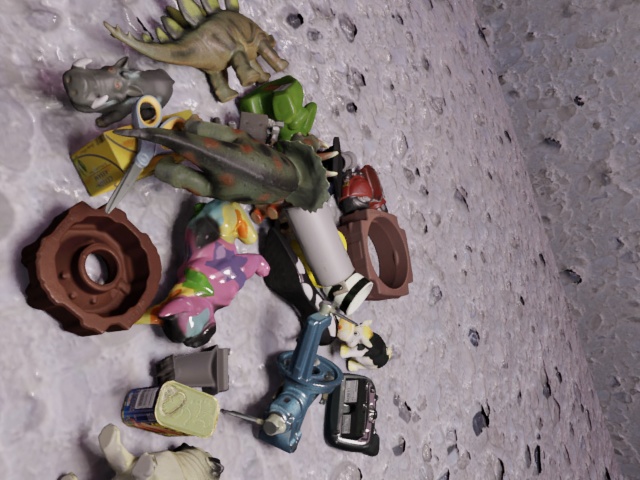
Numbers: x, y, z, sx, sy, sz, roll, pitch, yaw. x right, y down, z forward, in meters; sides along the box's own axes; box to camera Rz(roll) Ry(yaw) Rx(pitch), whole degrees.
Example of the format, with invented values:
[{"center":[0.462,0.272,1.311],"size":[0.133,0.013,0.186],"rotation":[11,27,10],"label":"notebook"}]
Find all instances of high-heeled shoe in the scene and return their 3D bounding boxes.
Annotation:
[{"center":[-0.026,0.088,1.032],"size":[0.145,0.086,0.248],"rotation":[-15,93,-57],"label":"high-heeled shoe"}]

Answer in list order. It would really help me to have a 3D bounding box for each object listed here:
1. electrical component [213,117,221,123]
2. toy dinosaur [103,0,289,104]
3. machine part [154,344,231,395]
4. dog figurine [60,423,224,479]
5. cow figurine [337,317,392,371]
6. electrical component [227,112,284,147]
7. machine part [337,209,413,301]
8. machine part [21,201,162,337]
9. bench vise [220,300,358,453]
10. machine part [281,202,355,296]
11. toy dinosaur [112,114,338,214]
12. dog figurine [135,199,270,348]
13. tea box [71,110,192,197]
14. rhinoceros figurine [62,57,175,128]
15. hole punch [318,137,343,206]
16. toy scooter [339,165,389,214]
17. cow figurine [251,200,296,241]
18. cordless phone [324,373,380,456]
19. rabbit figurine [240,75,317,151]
[{"center":[-0.173,-0.177,0.989],"size":[0.063,0.021,0.094],"rotation":[6,71,-52],"label":"electrical component"},{"center":[-0.191,-0.355,0.976],"size":[0.198,0.105,0.471],"rotation":[56,30,-10],"label":"toy dinosaur"},{"center":[-0.184,0.197,0.805],"size":[0.138,0.039,0.084],"rotation":[20,72,-55],"label":"machine part"},{"center":[-0.218,0.336,0.676],"size":[0.172,0.121,0.190],"rotation":[-50,142,-12],"label":"dog figurine"},{"center":[0.090,0.209,1.080],"size":[0.167,0.098,0.068],"rotation":[65,28,-52],"label":"cow figurine"},{"center":[-0.118,-0.197,0.973],"size":[0.102,0.045,0.078],"rotation":[11,69,-9],"label":"electrical component"},{"center":[0.125,0.038,1.242],"size":[0.201,0.087,0.201],"rotation":[8,70,-50],"label":"machine part"},{"center":[-0.298,0.039,0.712],"size":[0.179,0.056,0.179],"rotation":[26,56,-47],"label":"machine part"},{"center":[-0.030,0.219,0.900],"size":[0.223,0.129,0.240],"rotation":[-4,114,-61],"label":"bench vise"},{"center":[-0.002,-0.003,0.984],"size":[0.079,0.079,0.243],"rotation":[-47,118,-50],"label":"machine part"},{"center":[-0.098,-0.102,0.780],"size":[0.405,0.192,0.131],"rotation":[-23,124,-70],"label":"toy dinosaur"},{"center":[-0.188,0.051,0.812],"size":[0.219,0.109,0.191],"rotation":[-34,104,-50],"label":"dog figurine"},{"center":[-0.261,-0.130,0.792],"size":[0.169,0.098,0.068],"rotation":[-35,104,-51],"label":"tea box"},{"center":[-0.289,-0.214,0.779],"size":[0.190,0.112,0.073],"rotation":[-28,101,-61],"label":"rhinoceros figurine"},{"center":[0.004,-0.153,1.174],"size":[0.115,0.092,0.142],"rotation":[68,20,-62],"label":"hole punch"},{"center":[0.102,-0.125,1.285],"size":[0.183,0.075,0.135],"rotation":[9,70,-54],"label":"toy scooter"},{"center":[-0.079,-0.084,1.029],"size":[0.127,0.086,0.194],"rotation":[-44,111,-44],"label":"cow figurine"},{"center":[0.088,0.358,1.088],"size":[0.184,0.089,0.146],"rotation":[46,42,-48],"label":"cordless phone"},{"center":[-0.072,-0.236,1.097],"size":[0.159,0.121,0.170],"rotation":[-65,145,-51],"label":"rabbit figurine"}]
